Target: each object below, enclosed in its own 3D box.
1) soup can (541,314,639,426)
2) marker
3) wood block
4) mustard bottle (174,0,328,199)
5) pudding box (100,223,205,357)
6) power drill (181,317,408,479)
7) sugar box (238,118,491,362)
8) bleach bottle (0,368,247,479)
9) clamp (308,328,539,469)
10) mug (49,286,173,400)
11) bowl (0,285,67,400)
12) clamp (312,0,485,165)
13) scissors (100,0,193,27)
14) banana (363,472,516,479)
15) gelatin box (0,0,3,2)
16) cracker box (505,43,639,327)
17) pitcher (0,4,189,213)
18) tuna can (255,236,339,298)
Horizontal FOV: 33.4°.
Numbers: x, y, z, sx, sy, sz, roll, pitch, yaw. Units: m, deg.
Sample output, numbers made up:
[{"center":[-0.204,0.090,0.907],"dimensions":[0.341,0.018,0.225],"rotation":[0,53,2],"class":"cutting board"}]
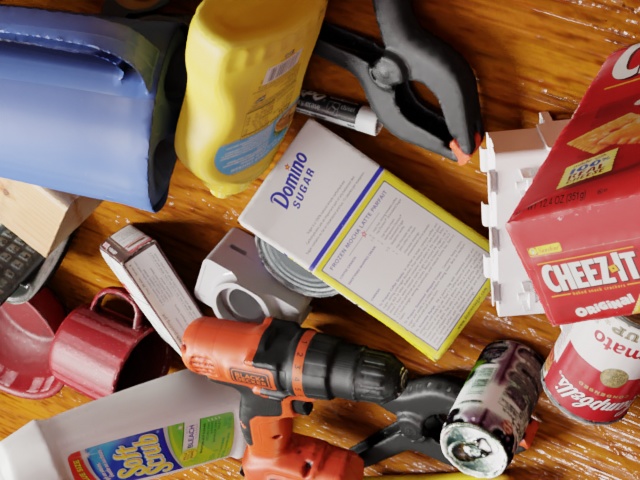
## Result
[{"center":[0.204,0.072,0.743],"dimensions":[0.068,0.068,0.102],"rotation":[26,133,10],"class":"soup can"},{"center":[-0.012,-0.100,0.770],"dimensions":[0.121,0.020,0.020],"rotation":[18,131,18],"class":"marker"},{"center":[-0.268,-0.095,0.867],"dimensions":[0.206,0.090,0.091],"rotation":[39,143,-1],"class":"wood block"},{"center":[-0.053,-0.091,0.717],"dimensions":[0.058,0.096,0.192],"rotation":[41,146,15],"class":"mustard bottle"},{"center":[-0.137,0.046,0.915],"dimensions":[0.113,0.039,0.090],"rotation":[58,165,-21],"class":"pudding box"},{"center":[-0.011,0.141,0.872],"dimensions":[0.185,0.057,0.187],"rotation":[10,135,21],"class":"power drill"},{"center":[0.038,0.000,0.769],"dimensions":[0.176,0.093,0.048],"rotation":[36,177,4],"class":"sugar box"},{"center":[-0.179,0.179,0.930],"dimensions":[0.068,0.250,0.103],"rotation":[50,143,38],"class":"bleach bottle"},{"center":[0.080,0.155,0.902],"dimensions":[0.210,0.036,0.164],"rotation":[9,132,26],"class":"clamp"},{"center":[-0.194,0.098,0.989],"dimensions":[0.082,0.093,0.117],"rotation":[21,112,21],"class":"mug"},{"center":[-0.303,0.080,1.055],"dimensions":[0.162,0.055,0.162],"rotation":[16,131,19],"class":"bowl"},{"center":[0.052,-0.126,0.698],"dimensions":[0.171,0.039,0.120],"rotation":[41,144,-3],"class":"clamp"},{"center":[-0.173,-0.174,0.808],"dimensions":[0.202,0.016,0.096],"rotation":[10,131,23],"class":"scissors"},{"center":[0.088,0.223,0.935],"dimensions":[0.198,0.069,0.037],"rotation":[-9,75,29],"class":"banana"},{"center":[-0.235,-0.217,0.773],"dimensions":[0.030,0.073,0.089],"rotation":[29,133,8],"class":"gelatin box"},{"center":[0.208,-0.052,0.543],"dimensions":[0.164,0.213,0.072],"rotation":[-14,114,37],"class":"cracker box"},{"center":[-0.215,-0.107,0.736],"dimensions":[0.243,0.145,0.149],"rotation":[9,116,1],"class":"pitcher"},{"center":[-0.005,0.001,0.834],"dimensions":[0.086,0.033,0.086],"rotation":[16,130,19],"class":"tuna can"}]
